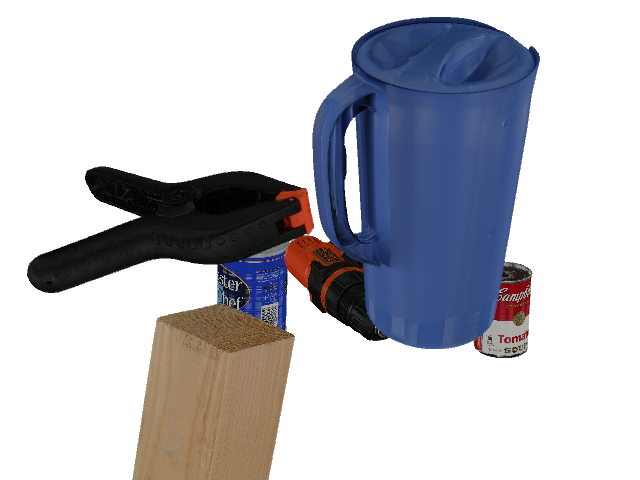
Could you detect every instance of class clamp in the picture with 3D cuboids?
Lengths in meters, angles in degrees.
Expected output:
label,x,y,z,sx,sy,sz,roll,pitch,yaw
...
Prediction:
label,x,y,z,sx,sy,sz,roll,pitch,yaw
clamp,-0.093,-0.007,0.655,0.172,0.039,0.120,0,41,22

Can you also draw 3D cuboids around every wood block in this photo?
label,x,y,z,sx,sy,sz,roll,pitch,yaw
wood block,-0.100,0.171,0.946,0.090,0.206,0.090,21,18,33

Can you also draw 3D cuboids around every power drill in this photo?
label,x,y,z,sx,sy,sz,roll,pitch,yaw
power drill,0.079,0.029,1.049,0.187,0.057,0.185,-13,29,-23

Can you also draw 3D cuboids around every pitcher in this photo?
label,x,y,z,sx,sy,sz,roll,pitch,yaw
pitcher,0.080,-0.036,0.817,0.149,0.243,0.145,6,34,11

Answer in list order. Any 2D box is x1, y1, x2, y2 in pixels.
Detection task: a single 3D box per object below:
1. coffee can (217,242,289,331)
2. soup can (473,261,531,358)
label,x,y,z,sx,sy,sz,roll,pitch,yaw
coffee can,-0.097,0.063,1.524,0.103,0.140,0.103,2,22,-1
soup can,0.223,0.085,1.311,0.068,0.102,0.068,-1,19,0
